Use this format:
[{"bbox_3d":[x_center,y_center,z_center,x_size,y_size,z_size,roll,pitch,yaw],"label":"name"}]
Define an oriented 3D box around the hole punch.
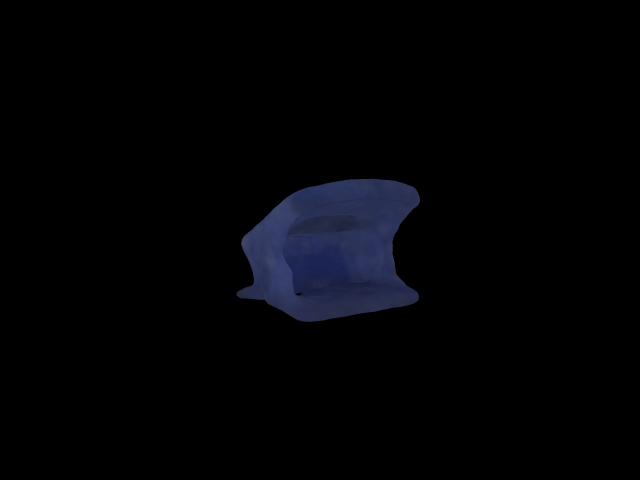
[{"bbox_3d":[0.004,0.001,0.400,0.109,0.091,0.100,-6,11,-31],"label":"hole punch"}]
